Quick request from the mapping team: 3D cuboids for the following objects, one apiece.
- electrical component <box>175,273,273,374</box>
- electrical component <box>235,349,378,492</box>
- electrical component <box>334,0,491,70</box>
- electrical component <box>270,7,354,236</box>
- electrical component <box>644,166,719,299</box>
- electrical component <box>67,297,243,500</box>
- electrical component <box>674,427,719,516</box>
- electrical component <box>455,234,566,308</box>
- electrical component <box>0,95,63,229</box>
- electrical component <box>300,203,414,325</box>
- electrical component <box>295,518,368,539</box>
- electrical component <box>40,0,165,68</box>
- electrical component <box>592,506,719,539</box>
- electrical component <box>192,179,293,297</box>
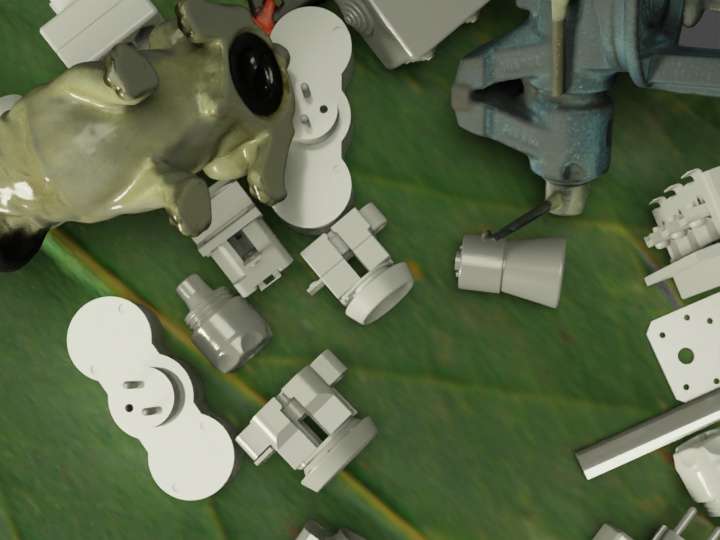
[{"bbox_3d":[-0.088,0.030,0.665,0.043,0.043,0.062,-42,83,-2],"label":"electrical component"},{"bbox_3d":[-0.027,0.096,0.650,0.078,0.058,0.057,-44,82,-3],"label":"electrical component"},{"bbox_3d":[0.030,-0.183,0.661,0.100,0.048,0.099,-42,101,-16],"label":"electrical component"},{"bbox_3d":[-0.031,-0.094,0.660,0.052,0.073,0.138,0,84,3],"label":"electrical component"},{"bbox_3d":[0.209,-0.025,0.619,0.079,0.121,0.063,-20,83,0],"label":"electrical component"},{"bbox_3d":[-0.126,0.076,0.647,0.052,0.073,0.138,-36,84,-1],"label":"electrical component"},{"bbox_3d":[0.218,0.128,0.643,0.043,0.043,0.062,-27,85,0],"label":"electrical component"},{"bbox_3d":[0.092,-0.002,0.663,0.065,0.044,0.044,7,85,8],"label":"electrical component"},{"bbox_3d":[-0.223,-0.057,0.679,0.079,0.043,0.077,-38,84,-1],"label":"electrical component"},{"bbox_3d":[0.000,0.000,0.664,0.066,0.048,0.055,-40,77,-2],"label":"electrical component"},{"bbox_3d":[-0.006,0.193,0.642,0.089,0.050,0.055,35,87,5],"label":"electrical component"},{"bbox_3d":[-0.172,-0.166,0.686,0.066,0.047,0.076,-39,84,-2],"label":"electrical component"},{"bbox_3d":[0.184,0.177,0.637,0.083,0.047,0.075,37,87,5],"label":"electrical component"},{"bbox_3d":[-0.075,-0.020,0.658,0.042,0.081,0.063,-36,107,-1],"label":"electrical component"}]
